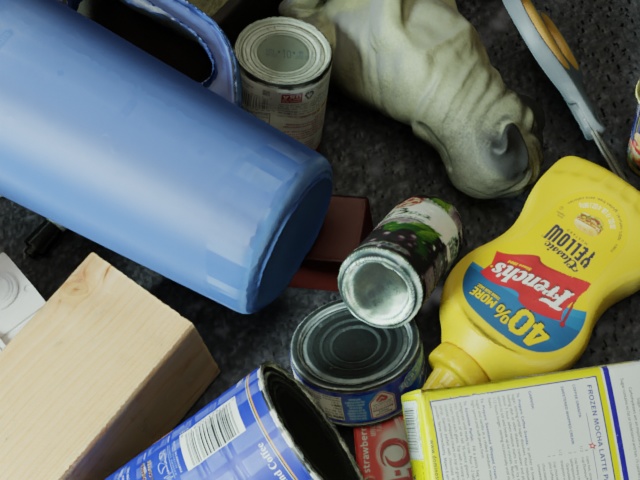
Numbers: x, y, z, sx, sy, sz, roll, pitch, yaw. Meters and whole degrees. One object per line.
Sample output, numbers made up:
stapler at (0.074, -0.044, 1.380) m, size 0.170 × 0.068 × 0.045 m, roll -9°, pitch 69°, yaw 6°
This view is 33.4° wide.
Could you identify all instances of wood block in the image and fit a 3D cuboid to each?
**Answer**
wood block at (-0.169, 0.124, 0.671) m, size 0.091 × 0.090 × 0.206 m, roll 33°, pitch 72°, yaw 22°

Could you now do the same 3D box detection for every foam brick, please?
foam brick at (-0.005, 0.001, 0.728) m, size 0.078 × 0.053 × 0.051 m, roll 6°, pitch 64°, yaw 11°

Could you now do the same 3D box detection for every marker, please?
marker at (-0.176, -0.035, 0.792) m, size 0.020 × 0.020 × 0.121 m, roll 30°, pitch 72°, yaw 21°

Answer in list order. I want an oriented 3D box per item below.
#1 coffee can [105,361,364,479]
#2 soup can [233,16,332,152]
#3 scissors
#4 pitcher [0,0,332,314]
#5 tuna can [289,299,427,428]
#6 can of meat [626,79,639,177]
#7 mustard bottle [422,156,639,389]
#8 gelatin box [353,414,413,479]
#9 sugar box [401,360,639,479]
coffee can at (-0.057, 0.151, 0.613) m, size 0.140 × 0.102 × 0.103 m, roll -37°, pitch 63°, yaw 8°
soup can at (-0.029, -0.096, 0.745) m, size 0.068 × 0.102 × 0.068 m, roll 3°, pitch 53°, yaw -4°
scissors at (0.190, -0.091, 0.756) m, size 0.016 × 0.096 × 0.202 m, roll -32°, pitch 91°, yaw 25°
pitcher at (-0.113, -0.064, 0.669) m, size 0.243 × 0.149 × 0.144 m, roll 28°, pitch 34°, yaw 13°
tuna can at (0.024, 0.076, 0.680) m, size 0.086 × 0.034 × 0.086 m, roll -7°, pitch 40°, yaw 6°
can of meat at (0.253, -0.062, 0.702) m, size 0.057 × 0.084 × 0.102 m, roll -39°, pitch 65°, yaw -11°
mustard bottle at (0.133, 0.037, 0.680) m, size 0.096 × 0.058 × 0.191 m, roll 41°, pitch 72°, yaw 19°
gelatin box at (0.060, 0.152, 0.654) m, size 0.073 × 0.030 × 0.089 m, roll -7°, pitch 62°, yaw 6°
sugar box at (0.142, 0.122, 0.617) m, size 0.176 × 0.048 × 0.093 m, roll -6°, pitch 82°, yaw -12°
